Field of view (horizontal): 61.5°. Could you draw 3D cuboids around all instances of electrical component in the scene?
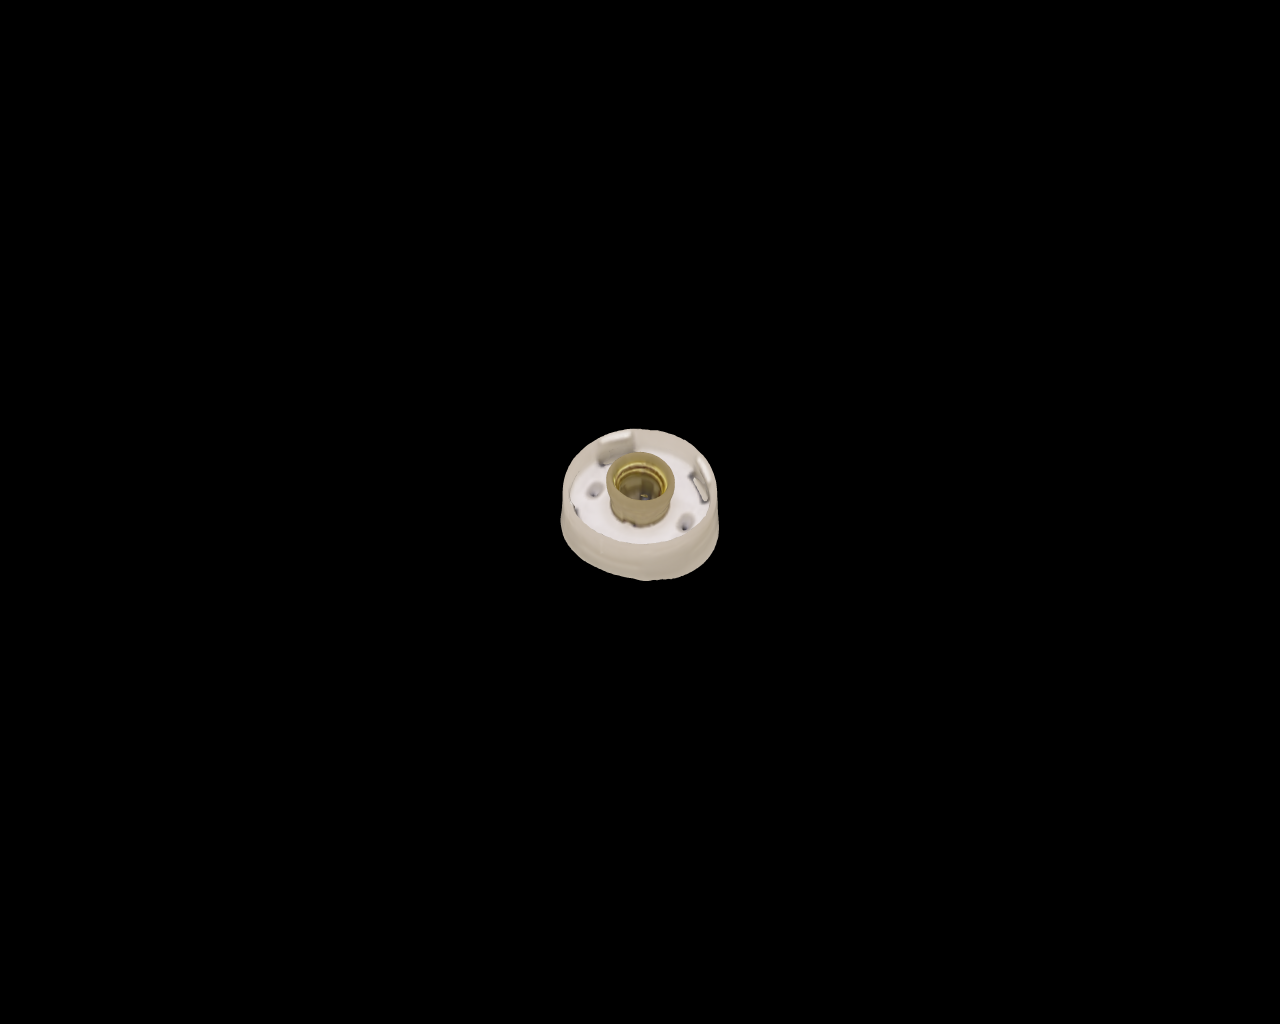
[{"bbox_3d":[0.001,-0.003,0.650,0.099,0.099,0.064,0,-37,0],"label":"electrical component"}]
